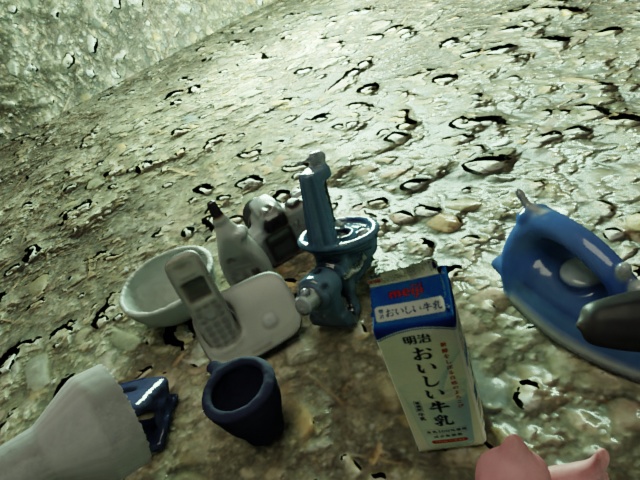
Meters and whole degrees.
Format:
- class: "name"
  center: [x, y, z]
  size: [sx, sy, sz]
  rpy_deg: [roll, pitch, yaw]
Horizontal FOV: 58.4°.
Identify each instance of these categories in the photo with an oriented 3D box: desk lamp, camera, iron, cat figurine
- class: "desk lamp"
  center: [-0.256, 0.263, 0.597]
  size: [0.203, 0.214, 0.117]
  rpy_deg: [-41, 39, -25]
- class: "camera"
  center: [-0.076, -0.043, 1.008]
  size: [0.143, 0.101, 0.136]
  rpy_deg: [-31, 35, -12]
- class: "iron"
  center: [0.302, 0.042, 0.644]
  size: [0.119, 0.142, 0.257]
  rpy_deg: [-28, 35, -8]
- class: "cat figurine"
  center: [0.192, 0.211, 0.499]
  size: [0.127, 0.118, 0.067]
  rpy_deg: [-16, 35, 9]

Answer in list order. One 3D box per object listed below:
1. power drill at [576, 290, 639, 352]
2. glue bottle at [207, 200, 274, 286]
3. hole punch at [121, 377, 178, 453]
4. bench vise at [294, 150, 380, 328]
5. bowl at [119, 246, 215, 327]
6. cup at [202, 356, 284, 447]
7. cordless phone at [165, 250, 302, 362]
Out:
- class: "power drill"
  center: [0.338, 0.108, 0.475]
  size: [0.229, 0.209, 0.075]
  rpy_deg: [-15, 35, 11]
- class: "glue bottle"
  center: [-0.136, 0.008, 0.909]
  size: [0.078, 0.173, 0.037]
  rpy_deg: [-14, 36, 13]
- class: "hole punch"
  center: [-0.259, 0.223, 0.761]
  size: [0.108, 0.091, 0.101]
  rpy_deg: [-14, 35, 12]
- class: "bench vise"
  center: [0.019, 0.000, 0.791]
  size: [0.121, 0.220, 0.207]
  rpy_deg: [-13, 36, 14]
- class: "bowl"
  center: [-0.239, 0.088, 0.946]
  size: [0.167, 0.075, 0.167]
  rpy_deg: [-15, 35, 11]
- class: "cup"
  center: [-0.091, 0.199, 0.696]
  size: [0.092, 0.095, 0.117]
  rpy_deg: [-40, 38, -24]
- class: "cordless phone"
  center: [-0.120, 0.078, 0.795]
  size: [0.147, 0.185, 0.094]
  rpy_deg: [-29, 35, -9]
